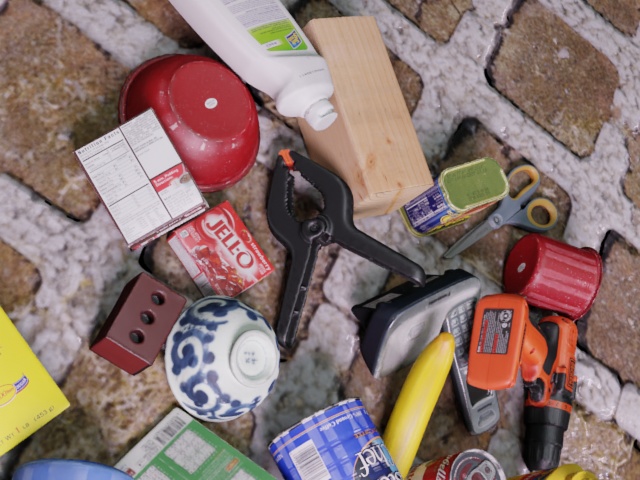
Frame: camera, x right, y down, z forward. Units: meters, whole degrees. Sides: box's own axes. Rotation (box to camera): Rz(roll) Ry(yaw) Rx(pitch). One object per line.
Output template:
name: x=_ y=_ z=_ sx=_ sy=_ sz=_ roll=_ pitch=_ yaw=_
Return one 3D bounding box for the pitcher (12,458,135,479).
pitcher: x=-0.200 y=0.303 z=0.841 sx=0.149 sy=0.145 sz=0.243 roll=23 pitch=57 yaw=-31

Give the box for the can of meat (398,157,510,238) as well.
can of meat: x=0.154 y=-0.051 z=1.221 sx=0.101 sy=0.084 sz=0.057 roll=-19 pitch=81 yaw=-35

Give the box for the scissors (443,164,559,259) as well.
scissors: x=0.227 y=-0.014 z=1.290 sx=0.096 sy=0.016 sz=0.201 roll=44 pitch=56 yaw=-8

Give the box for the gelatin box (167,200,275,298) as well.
gelatin box: x=-0.100 y=0.014 z=1.078 sx=0.073 sy=0.030 sz=0.089 roll=-33 pitch=89 yaw=-36

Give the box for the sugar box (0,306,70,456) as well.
sugar box: x=-0.305 y=0.099 z=0.915 sx=0.093 sy=0.048 sz=0.176 roll=-36 pitch=92 yaw=-36

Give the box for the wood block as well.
wood block: x=0.037 y=-0.135 z=1.183 sx=0.090 sy=0.091 sz=0.206 roll=-11 pitch=76 yaw=-33

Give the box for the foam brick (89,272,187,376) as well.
foam brick: x=-0.170 y=0.079 z=0.999 sx=0.053 sy=0.051 sz=0.078 roll=34 pitch=57 yaw=-15

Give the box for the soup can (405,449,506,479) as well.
soup can: x=0.130 y=0.252 z=1.072 sx=0.068 sy=0.102 sz=0.068 roll=11 pitch=65 yaw=-26

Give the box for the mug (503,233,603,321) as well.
mug: x=0.268 y=0.034 z=1.259 sx=0.081 sy=0.093 sz=0.117 roll=18 pitch=31 yaw=-18

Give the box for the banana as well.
banana: x=0.094 y=0.182 z=1.076 sx=0.037 sy=0.070 sz=0.198 roll=19 pitch=94 yaw=-9

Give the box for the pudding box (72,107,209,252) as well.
pudding box: x=-0.174 y=-0.059 z=1.039 sx=0.090 sy=0.039 sz=0.113 roll=-30 pitch=85 yaw=-5

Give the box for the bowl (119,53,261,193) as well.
bowl: x=-0.124 y=-0.133 z=1.110 sx=0.161 sy=0.055 sz=0.162 roll=11 pitch=66 yaw=-26

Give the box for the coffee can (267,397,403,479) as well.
coffee can: x=0.027 y=0.234 z=1.004 sx=0.102 sy=0.103 sz=0.140 roll=-17 pitch=68 yaw=-34

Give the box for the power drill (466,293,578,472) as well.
power drill: x=0.223 y=0.150 z=1.155 sx=0.187 sy=0.057 sz=0.184 roll=37 pitch=57 yaw=-50

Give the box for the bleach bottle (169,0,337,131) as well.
bleach bottle: x=-0.072 y=-0.214 z=1.127 sx=0.102 sy=0.068 sz=0.251 roll=-26 pitch=70 yaw=-31

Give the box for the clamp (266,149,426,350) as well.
clamp: x=-0.007 y=0.001 z=1.108 sx=0.164 sy=0.036 sz=0.210 roll=-31 pitch=66 yaw=3

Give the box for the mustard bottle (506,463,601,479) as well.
mustard bottle: x=0.216 y=0.263 z=1.063 sx=0.096 sy=0.192 sz=0.058 roll=-24 pitch=84 yaw=-35
